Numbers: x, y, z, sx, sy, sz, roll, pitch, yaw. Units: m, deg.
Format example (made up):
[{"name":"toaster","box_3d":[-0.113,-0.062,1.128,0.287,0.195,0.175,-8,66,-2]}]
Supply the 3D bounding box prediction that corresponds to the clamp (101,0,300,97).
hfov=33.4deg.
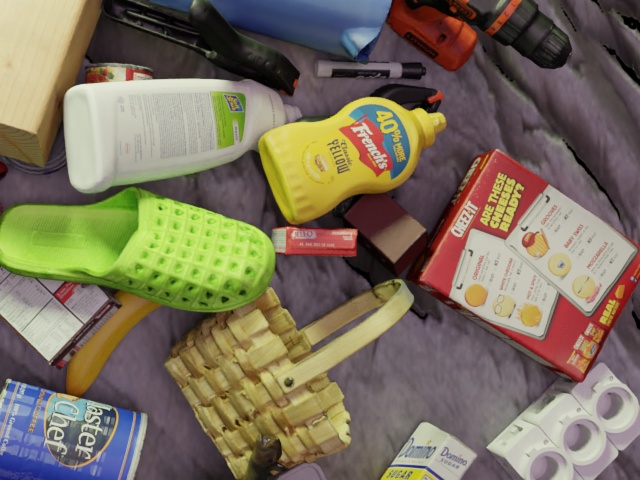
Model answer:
[{"name":"clamp","box_3d":[-0.105,-0.195,1.061,0.209,0.165,0.036,22,86,-50]}]

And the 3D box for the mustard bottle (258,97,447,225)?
[{"name":"mustard bottle","box_3d":[0.041,-0.090,1.068,0.191,0.058,0.096,-21,89,-18]}]

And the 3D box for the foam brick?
[{"name":"foam brick","box_3d":[0.068,-0.010,1.112,0.051,0.053,0.078,-45,72,-6]}]

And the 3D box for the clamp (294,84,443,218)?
[{"name":"clamp","box_3d":[0.051,-0.118,1.121,0.171,0.039,0.120,-44,124,-12]}]

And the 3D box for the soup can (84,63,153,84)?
[{"name":"soup can","box_3d":[-0.201,-0.120,1.063,0.068,0.068,0.102,2,90,-12]}]

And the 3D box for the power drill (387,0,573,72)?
[{"name":"power drill","box_3d":[0.151,-0.224,1.077,0.184,0.188,0.057,38,81,-8]}]

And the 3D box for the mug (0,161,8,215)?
[{"name":"mug","box_3d":[-0.346,-0.032,1.024,0.117,0.081,0.093,-43,98,-9]}]

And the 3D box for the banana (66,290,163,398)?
[{"name":"banana","box_3d":[-0.185,0.079,1.079,0.197,0.037,0.069,-34,94,-10]}]

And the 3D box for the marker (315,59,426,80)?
[{"name":"marker","box_3d":[0.055,-0.182,1.141,0.121,0.020,0.020,0,89,-12]}]

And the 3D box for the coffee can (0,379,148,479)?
[{"name":"coffee can","box_3d":[-0.248,0.201,1.032,0.140,0.103,0.103,17,86,-11]}]

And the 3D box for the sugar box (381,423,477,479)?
[{"name":"sugar box","box_3d":[0.083,0.275,1.106,0.048,0.093,0.176,36,82,-10]}]

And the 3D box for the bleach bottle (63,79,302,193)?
[{"name":"bleach bottle","box_3d":[-0.122,-0.106,1.042,0.250,0.068,0.102,-8,96,-40]}]

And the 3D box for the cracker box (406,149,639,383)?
[{"name":"cracker box","box_3d":[0.225,0.029,1.149,0.213,0.072,0.164,32,82,-9]}]

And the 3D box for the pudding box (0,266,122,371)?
[{"name":"pudding box","box_3d":[-0.266,0.057,1.047,0.113,0.039,0.090,41,82,14]}]

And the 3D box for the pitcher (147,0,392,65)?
[{"name":"pitcher","box_3d":[-0.048,-0.274,1.075,0.242,0.149,0.145,12,102,-8]}]

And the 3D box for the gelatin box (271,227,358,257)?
[{"name":"gelatin box","box_3d":[-0.007,0.001,1.091,0.073,0.089,0.030,2,89,-12]}]

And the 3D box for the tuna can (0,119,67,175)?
[{"name":"tuna can","box_3d":[-0.281,-0.108,1.063,0.086,0.034,0.086,0,89,-12]}]

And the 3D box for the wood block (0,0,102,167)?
[{"name":"wood block","box_3d":[-0.273,-0.188,1.010,0.090,0.091,0.206,16,72,-4]}]
